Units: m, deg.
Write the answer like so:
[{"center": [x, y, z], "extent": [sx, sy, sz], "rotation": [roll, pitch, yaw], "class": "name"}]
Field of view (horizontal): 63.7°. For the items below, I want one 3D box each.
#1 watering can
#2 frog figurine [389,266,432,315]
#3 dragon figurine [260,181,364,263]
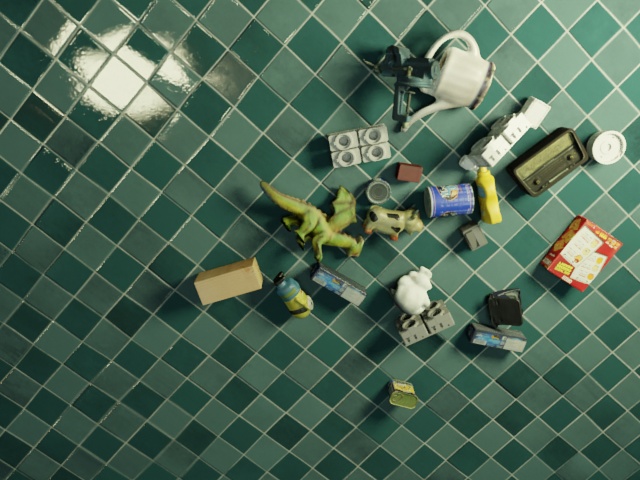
[{"center": [0.402, -0.468, 1.605], "extent": [0.224, 0.106, 0.341], "rotation": [19, 117, -4], "class": "watering can"}, {"center": [0.330, 0.176, 1.776], "extent": [0.157, 0.124, 0.138], "rotation": [-44, 84, 23], "class": "frog figurine"}, {"center": [0.005, -0.086, 1.717], "extent": [0.244, 0.123, 0.406], "rotation": [-37, 107, -9], "class": "dragon figurine"}]
